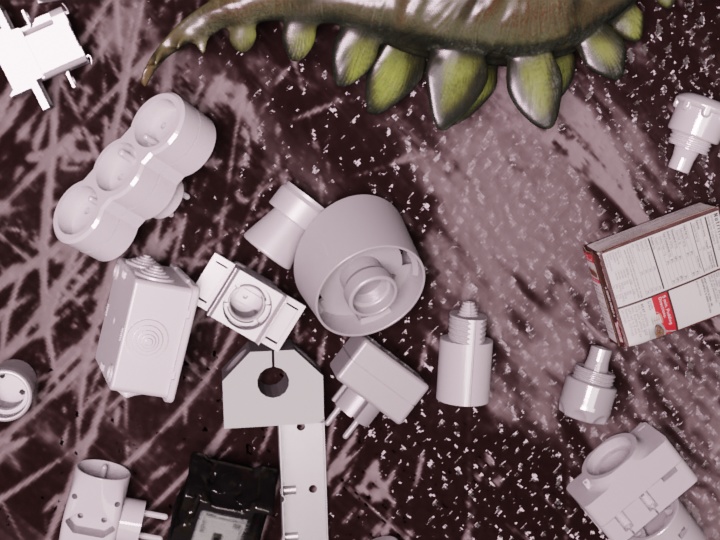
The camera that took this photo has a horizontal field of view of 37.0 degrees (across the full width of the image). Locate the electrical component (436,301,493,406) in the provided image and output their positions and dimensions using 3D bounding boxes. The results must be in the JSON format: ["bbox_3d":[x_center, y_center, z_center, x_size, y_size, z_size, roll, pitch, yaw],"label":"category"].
[{"bbox_3d":[0.086,0.066,0.872,0.043,0.043,0.081,2,99,-9],"label":"electrical component"}]

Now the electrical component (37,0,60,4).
[{"bbox_3d":[-0.206,-0.274,0.764,0.089,0.061,0.150,-12,101,-7],"label":"electrical component"}]

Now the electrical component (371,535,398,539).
[{"bbox_3d":[0.025,0.259,0.895,0.040,0.040,0.078,-24,102,-4],"label":"electrical component"}]

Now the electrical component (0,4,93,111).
[{"bbox_3d":[-0.235,-0.160,0.789,0.064,0.042,0.081,-26,103,-7],"label":"electrical component"}]

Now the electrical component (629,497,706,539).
[{"bbox_3d":[0.261,0.224,0.919,0.055,0.055,0.047,-43,106,0],"label":"electrical component"}]

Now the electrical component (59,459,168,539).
[{"bbox_3d":[-0.193,0.197,0.851,0.079,0.043,0.077,13,97,-10],"label":"electrical component"}]

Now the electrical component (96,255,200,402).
[{"bbox_3d":[-0.162,0.042,0.804,0.048,0.100,0.099,12,97,-23],"label":"electrical component"}]

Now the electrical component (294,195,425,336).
[{"bbox_3d":[0.000,0.000,0.831,0.099,0.064,0.099,-14,134,-15],"label":"electrical component"}]

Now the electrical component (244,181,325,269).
[{"bbox_3d":[-0.056,-0.035,0.833,0.045,0.045,0.055,37,91,-12],"label":"electrical component"}]

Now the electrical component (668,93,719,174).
[{"bbox_3d":[0.270,-0.110,0.871,0.048,0.048,0.062,17,103,-11],"label":"electrical component"}]

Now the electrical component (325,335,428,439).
[{"bbox_3d":[0.003,0.100,0.862,0.066,0.047,0.076,38,91,-12],"label":"electrical component"}]

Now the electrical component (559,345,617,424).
[{"bbox_3d":[0.192,0.094,0.892,0.043,0.043,0.062,14,96,-10],"label":"electrical component"}]

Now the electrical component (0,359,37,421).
[{"bbox_3d":[-0.268,0.090,0.821,0.040,0.046,0.040,-1,99,-8],"label":"electrical component"}]

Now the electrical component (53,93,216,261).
[{"bbox_3d":[-0.159,-0.062,0.810,0.138,0.052,0.074,-47,142,7],"label":"electrical component"}]

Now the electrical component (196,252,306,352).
[{"bbox_3d":[-0.088,0.023,0.828,0.081,0.064,0.042,32,92,-12],"label":"electrical component"}]

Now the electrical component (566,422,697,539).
[{"bbox_3d":[0.226,0.176,0.907,0.089,0.050,0.055,-40,103,-1],"label":"electrical component"}]
